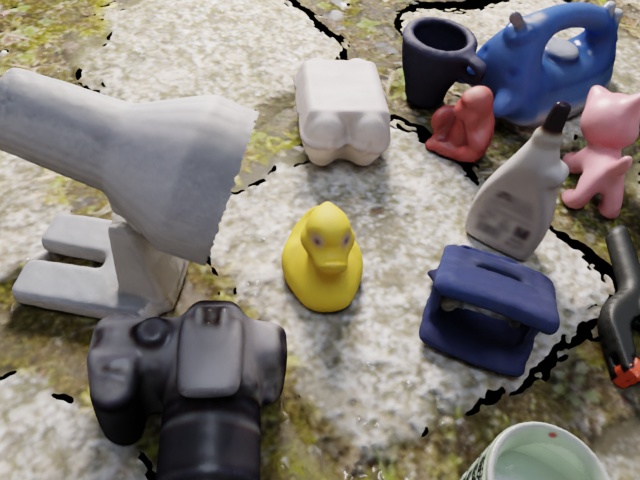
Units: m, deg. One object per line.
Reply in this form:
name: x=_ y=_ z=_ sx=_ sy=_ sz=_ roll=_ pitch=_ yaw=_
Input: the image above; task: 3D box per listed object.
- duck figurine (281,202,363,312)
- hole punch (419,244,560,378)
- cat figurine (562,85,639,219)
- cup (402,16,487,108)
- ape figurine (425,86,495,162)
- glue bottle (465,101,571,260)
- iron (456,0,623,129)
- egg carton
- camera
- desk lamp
duck figurine: x=0.005 y=0.002 z=0.522 sx=0.077 sy=0.086 sz=0.104 roll=-2 pitch=50 yaw=-9
hole punch: x=0.147 y=0.047 z=0.499 sx=0.108 sy=0.091 sz=0.101 roll=19 pitch=51 yaw=9
cat figurine: x=0.319 y=-0.108 z=0.633 sx=0.067 sy=0.118 sz=0.128 roll=12 pitch=50 yaw=3
cup: x=0.149 y=-0.207 z=0.709 sx=0.092 sy=0.095 sz=0.117 roll=-32 pitch=60 yaw=-29
ape figurine: x=0.169 y=-0.136 z=0.654 sx=0.076 sy=0.092 sz=0.077 roll=-9 pitch=52 yaw=-14
glue bottle: x=0.195 y=-0.057 z=0.538 sx=0.078 sy=0.173 sz=0.037 roll=30 pitch=53 yaw=18
iron: x=0.307 y=-0.242 z=0.729 sx=0.259 sy=0.141 sz=0.118 roll=-20 pitch=55 yaw=-22
egg carton: x=0.025 y=-0.151 z=0.664 sx=0.107 sy=0.069 sz=0.150 roll=-2 pitch=50 yaw=-9
camera: x=-0.093 y=0.119 z=0.402 sx=0.143 sy=0.101 sz=0.136 roll=0 pitch=50 yaw=-7
desk lamp: x=-0.151 y=-0.026 z=0.442 sx=0.203 sy=0.213 sz=0.118 roll=9 pitch=50 yaw=0
